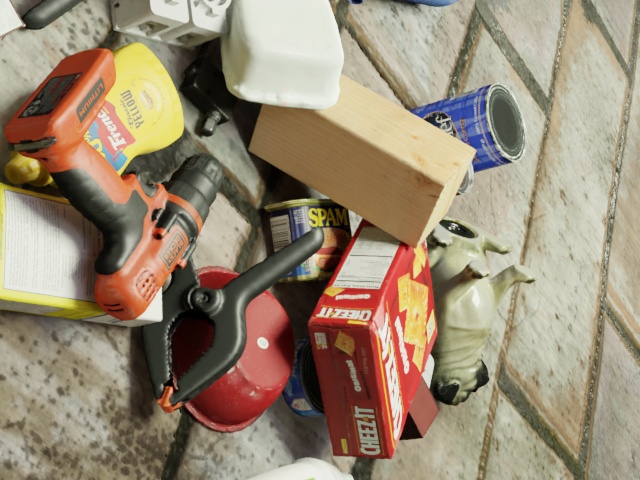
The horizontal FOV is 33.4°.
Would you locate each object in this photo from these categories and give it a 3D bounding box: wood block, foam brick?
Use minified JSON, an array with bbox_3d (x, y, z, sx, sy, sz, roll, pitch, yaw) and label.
[{"bbox_3d":[0.042,-0.093,1.102,0.206,0.091,0.090,31,39,12],"label":"wood block"},{"bbox_3d":[0.081,0.185,1.174,0.051,0.078,0.053,-49,117,-46],"label":"foam brick"}]

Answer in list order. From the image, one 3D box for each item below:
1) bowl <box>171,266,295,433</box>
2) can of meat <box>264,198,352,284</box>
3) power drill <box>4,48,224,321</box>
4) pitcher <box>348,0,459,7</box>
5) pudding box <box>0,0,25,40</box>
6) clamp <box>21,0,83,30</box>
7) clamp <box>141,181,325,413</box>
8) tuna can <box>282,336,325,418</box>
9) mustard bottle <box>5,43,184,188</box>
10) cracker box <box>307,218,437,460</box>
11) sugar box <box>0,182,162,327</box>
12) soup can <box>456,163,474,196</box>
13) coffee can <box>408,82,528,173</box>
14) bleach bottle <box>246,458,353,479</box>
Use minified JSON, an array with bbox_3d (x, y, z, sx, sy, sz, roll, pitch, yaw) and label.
[{"bbox_3d":[-0.073,0.100,1.015,0.161,0.055,0.162,21,63,-48],"label":"bowl"},{"bbox_3d":[-0.007,0.001,1.133,0.101,0.058,0.084,-3,84,-53],"label":"can of meat"},{"bbox_3d":[-0.156,-0.057,0.860,0.187,0.057,0.184,60,39,-33],"label":"power drill"},{"bbox_3d":[0.105,-0.376,1.342,0.242,0.149,0.145,-3,53,-57],"label":"pitcher"},{"bbox_3d":[-0.295,-0.182,0.824,0.113,0.039,0.090,-45,116,-47],"label":"pudding box"},{"bbox_3d":[-0.192,-0.239,0.930,0.171,0.039,0.120,-1,89,-19],"label":"clamp"},{"bbox_3d":[-0.091,0.054,0.953,0.036,0.164,0.210,83,18,-68],"label":"clamp"},{"bbox_3d":[-0.005,0.141,1.109,0.086,0.034,0.086,21,63,-49],"label":"tuna can"},{"bbox_3d":[-0.197,-0.094,0.909,0.191,0.058,0.096,-44,118,-49],"label":"mustard bottle"},{"bbox_3d":[0.061,0.093,1.097,0.213,0.072,0.164,-61,146,-54],"label":"cracker box"},{"bbox_3d":[-0.205,0.016,0.874,0.176,0.048,0.093,18,65,-54],"label":"sugar box"},{"bbox_3d":[0.126,-0.078,1.295,0.068,0.102,0.068,21,63,-49],"label":"soup can"},{"bbox_3d":[0.175,-0.131,1.347,0.102,0.141,0.103,21,62,-48],"label":"coffee can"},{"bbox_3d":[-0.042,0.269,0.997,0.250,0.068,0.102,-6,85,-56],"label":"bleach bottle"}]
